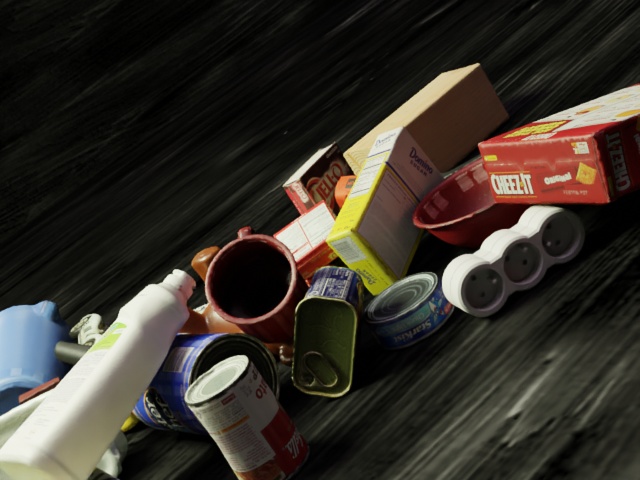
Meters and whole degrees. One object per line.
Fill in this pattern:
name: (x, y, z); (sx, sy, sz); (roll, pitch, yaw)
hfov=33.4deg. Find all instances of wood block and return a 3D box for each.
wood block: (0.144, -0.140, 1.429); (0.205, 0.091, 0.090); (-41, 18, -26)

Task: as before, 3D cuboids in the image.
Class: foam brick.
foam brick: (-0.312, 0.207, 1.254); (0.053, 0.078, 0.051); (-28, 4, -13)

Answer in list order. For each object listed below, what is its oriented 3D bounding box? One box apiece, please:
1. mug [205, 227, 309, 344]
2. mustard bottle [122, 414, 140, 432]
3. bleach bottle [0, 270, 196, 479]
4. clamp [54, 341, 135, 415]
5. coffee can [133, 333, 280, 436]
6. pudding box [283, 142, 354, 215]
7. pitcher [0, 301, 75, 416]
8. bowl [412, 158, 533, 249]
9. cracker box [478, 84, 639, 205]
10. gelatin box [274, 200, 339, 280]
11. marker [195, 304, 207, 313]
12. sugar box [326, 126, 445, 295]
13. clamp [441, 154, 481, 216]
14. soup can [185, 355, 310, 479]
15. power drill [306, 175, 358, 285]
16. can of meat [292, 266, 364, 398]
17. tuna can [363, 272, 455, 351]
mug: (-0.059, 0.043, 1.054); (0.093, 0.081, 0.117); (-21, 62, 7)
mustard bottle: (-0.199, 0.148, 1.274); (0.096, 0.058, 0.191); (-14, 24, 42)
bleach bottle: (-0.194, 0.126, 1.009); (0.103, 0.068, 0.250); (-11, 37, 51)
clamp: (-0.212, 0.129, 1.208); (0.164, 0.036, 0.210); (-28, 25, -11)
coffee can: (-0.120, 0.144, 1.071); (0.102, 0.103, 0.141); (-42, 20, -31)
pudding box: (0.008, -0.069, 1.468); (0.039, 0.090, 0.113); (-20, 20, 38)
pitcher: (-0.392, 0.194, 1.399); (0.145, 0.149, 0.243); (-18, 19, -7)
bowl: (0.181, -0.039, 1.138); (0.162, 0.055, 0.162); (-29, 17, 9)
cracker box: (0.286, -0.095, 1.004); (0.213, 0.072, 0.164); (-22, 11, -25)
gelatin box: (-0.008, 0.002, 1.205); (0.073, 0.030, 0.089); (-36, 28, 4)
marker: (-0.149, 0.094, 1.408); (0.121, 0.020, 0.020); (-25, 18, 21)
sugar box: (0.076, -0.035, 1.188); (0.048, 0.093, 0.176); (-18, 33, 39)
clamp: (0.147, -0.062, 1.288); (0.120, 0.039, 0.172); (-43, 22, -22)
soup can: (-0.063, 0.160, 0.925); (0.068, 0.102, 0.068); (-29, 16, 9)
power drill: (0.005, 0.005, 1.279); (0.185, 0.057, 0.187); (5, 51, 54)
can of meat: (0.010, 0.085, 1.016); (0.057, 0.102, 0.084); (6, 22, 7)
tuna can: (0.086, 0.068, 1.040); (0.086, 0.033, 0.086); (-29, 17, 9)
